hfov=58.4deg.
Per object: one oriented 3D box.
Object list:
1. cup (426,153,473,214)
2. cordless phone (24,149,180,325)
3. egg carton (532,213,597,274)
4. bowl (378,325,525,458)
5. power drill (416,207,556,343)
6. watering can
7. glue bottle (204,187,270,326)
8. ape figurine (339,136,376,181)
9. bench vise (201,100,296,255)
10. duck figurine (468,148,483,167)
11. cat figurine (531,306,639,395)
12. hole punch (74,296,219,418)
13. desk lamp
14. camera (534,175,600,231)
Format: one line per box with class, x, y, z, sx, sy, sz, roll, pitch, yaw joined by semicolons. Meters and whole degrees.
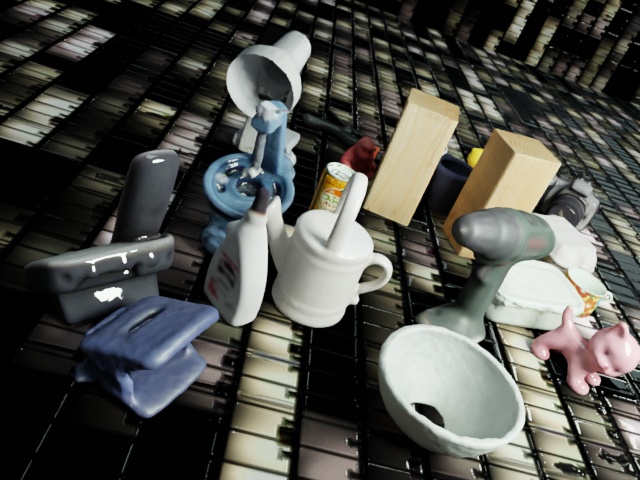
cup;0.240;-0.108;1.098;0.092;0.095;0.117;13;33;-13
cordless phone;-0.220;-0.014;0.598;0.094;0.185;0.148;40;36;26
egg carton;0.438;0.010;1.067;0.107;0.069;0.150;3;37;-28
bowl;0.133;0.176;0.632;0.167;0.075;0.167;16;33;-10
power drill;0.211;0.045;0.748;0.230;0.208;0.075;-12;45;-41
watering can;0.006;0.004;0.699;0.173;0.194;0.100;9;34;-19
glue bottle;-0.086;0.013;0.649;0.037;0.173;0.078;-16;48;-45
ape figurine;0.072;-0.148;1.060;0.078;0.092;0.076;9;34;-19
bench vise;-0.087;-0.105;0.781;0.121;0.220;0.207;17;32;-8
duck figurine;0.327;-0.159;1.236;0.104;0.086;0.077;24;32;3
cat figurine;0.376;0.145;0.785;0.067;0.118;0.127;-11;44;-41
hole punch;-0.167;0.097;0.553;0.101;0.091;0.109;30;33;13
desk lamp;-0.085;-0.251;1.003;0.118;0.213;0.203;24;32;3
camera;0.516;-0.082;1.221;0.143;0.101;0.137;33;34;18
